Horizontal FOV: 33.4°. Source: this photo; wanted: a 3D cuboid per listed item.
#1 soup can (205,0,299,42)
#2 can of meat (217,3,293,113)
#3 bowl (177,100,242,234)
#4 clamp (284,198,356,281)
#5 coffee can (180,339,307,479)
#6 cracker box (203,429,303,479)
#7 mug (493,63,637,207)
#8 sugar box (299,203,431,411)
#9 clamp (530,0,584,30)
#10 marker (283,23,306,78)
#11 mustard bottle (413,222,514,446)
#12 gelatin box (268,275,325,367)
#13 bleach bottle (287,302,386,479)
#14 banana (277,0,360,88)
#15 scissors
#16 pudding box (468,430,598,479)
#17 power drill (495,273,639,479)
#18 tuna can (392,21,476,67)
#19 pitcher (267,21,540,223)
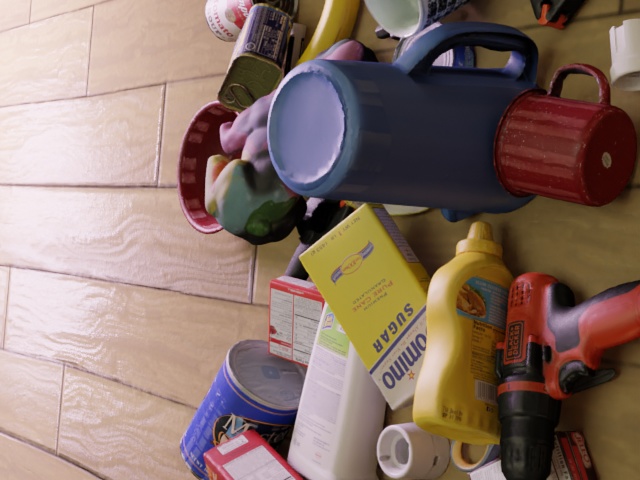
[{"bbox_3d":[-0.082,-0.277,1.266,0.102,0.068,0.068,-6,82,52],"label":"soup can"},{"bbox_3d":[-0.072,-0.204,1.208,0.102,0.057,0.084,127,159,-56],"label":"can of meat"},{"bbox_3d":[-0.109,-0.085,1.289,0.162,0.055,0.162,-8,80,51],"label":"bowl"},{"bbox_3d":[-0.008,0.001,1.164,0.172,0.039,0.120,-26,68,52],"label":"clamp"},{"bbox_3d":[-0.083,0.196,1.186,0.103,0.102,0.140,56,128,39],"label":"coffee can"},{"bbox_3d":[-0.027,0.315,1.081,0.214,0.072,0.164,35,142,47],"label":"cracker box"},{"bbox_3d":[0.204,-0.084,0.865,0.082,0.093,0.117,18,98,47],"label":"mug"},{"bbox_3d":[0.064,0.062,1.008,0.093,0.048,0.176,-40,70,22],"label":"sugar box"},{"bbox_3d":[0.222,-0.287,0.904,0.165,0.036,0.210,8,94,51],"label":"clamp"},{"bbox_3d":[-0.033,-0.189,1.233,0.020,0.020,0.121,14,97,52],"label":"marker"},{"bbox_3d":[0.132,0.075,0.924,0.058,0.096,0.191,-15,60,50],"label":"mustard bottle"},{"bbox_3d":[-0.019,0.089,1.149,0.073,0.030,0.089,14,111,34],"label":"gelatin box"},{"bbox_3d":[0.034,0.122,1.080,0.103,0.067,0.251,18,98,51],"label":"bleach bottle"},{"bbox_3d":[0.000,-0.220,1.177,0.070,0.037,0.198,43,115,51],"label":"banana"},{"bbox_3d":[0.174,0.159,0.931,0.202,0.016,0.096,-8,78,52],"label":"scissors"},{"bbox_3d":[0.184,0.220,0.896,0.114,0.039,0.090,-37,56,41],"label":"pudding box"},{"bbox_3d":[0.215,0.098,0.827,0.188,0.057,0.184,-20,54,46],"label":"power drill"},{"bbox_3d":[0.110,-0.169,1.036,0.086,0.033,0.086,-8,79,51],"label":"tuna can"},{"bbox_3d":[0.081,-0.098,0.896,0.145,0.242,0.149,-16,79,46],"label":"pitcher"}]
